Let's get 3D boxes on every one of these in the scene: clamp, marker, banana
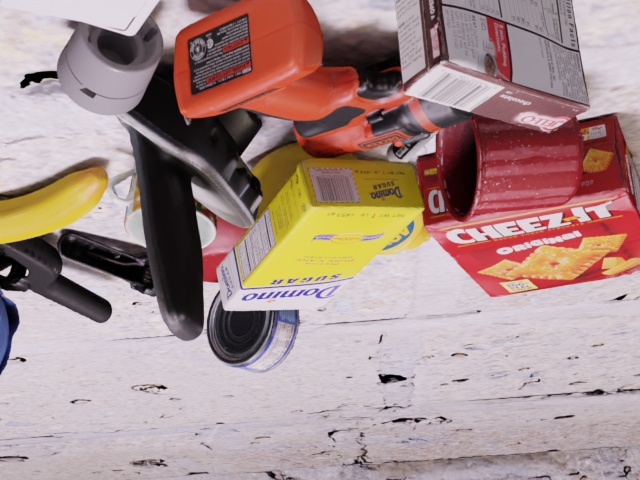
[{"bbox_3d":[-0.280,0.033,1.025,0.164,0.036,0.210,8,156,-9],"label":"clamp"},{"bbox_3d":[-0.159,0.036,1.022,0.120,0.039,0.171,24,178,29],"label":"clamp"},{"bbox_3d":[0.075,-0.080,0.783,0.020,0.020,0.121,1,167,-14],"label":"marker"},{"bbox_3d":[-0.254,-0.023,0.880,0.198,0.037,0.069,-9,161,14],"label":"banana"}]

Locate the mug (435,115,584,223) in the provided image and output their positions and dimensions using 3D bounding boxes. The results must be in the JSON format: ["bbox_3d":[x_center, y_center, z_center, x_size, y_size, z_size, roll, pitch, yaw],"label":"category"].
[{"bbox_3d":[0.136,-0.071,0.760,0.081,0.093,0.117,-5,125,-12],"label":"mug"}]

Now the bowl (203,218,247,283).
[{"bbox_3d":[-0.081,-0.001,0.949,0.162,0.055,0.162,-3,161,-1],"label":"bowl"}]

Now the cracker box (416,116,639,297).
[{"bbox_3d":[0.194,-0.019,0.921,0.164,0.072,0.213,-12,158,20],"label":"cracker box"}]

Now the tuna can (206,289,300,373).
[{"bbox_3d":[-0.061,0.073,0.947,0.086,0.086,0.033,-19,155,36],"label":"tuna can"}]

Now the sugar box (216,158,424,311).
[{"bbox_3d":[-0.005,0.001,0.807,0.093,0.048,0.176,0,151,-26],"label":"sugar box"}]

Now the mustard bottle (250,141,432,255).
[{"bbox_3d":[0.031,-0.027,0.891,0.096,0.058,0.191,-26,152,35],"label":"mustard bottle"}]

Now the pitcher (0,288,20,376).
[{"bbox_3d":[-0.416,0.093,1.009,0.243,0.145,0.149,-9,138,44],"label":"pitcher"}]

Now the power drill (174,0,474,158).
[{"bbox_3d":[0.019,-0.099,0.655,0.185,0.057,0.187,-16,164,37],"label":"power drill"}]

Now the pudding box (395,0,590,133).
[{"bbox_3d":[0.096,-0.117,0.601,0.113,0.090,0.039,11,155,-34],"label":"pudding box"}]
